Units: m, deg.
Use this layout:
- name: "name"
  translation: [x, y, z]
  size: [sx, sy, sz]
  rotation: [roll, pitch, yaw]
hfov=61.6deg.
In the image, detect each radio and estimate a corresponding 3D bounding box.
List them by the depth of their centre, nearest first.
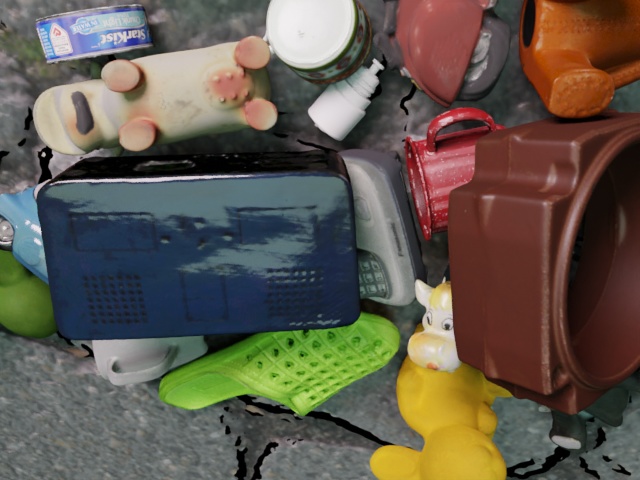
- name: "radio"
  translation: [-0.085, 0.002, 0.414]
  size: [0.230, 0.073, 0.131]
  rotation: [-3, 113, -3]

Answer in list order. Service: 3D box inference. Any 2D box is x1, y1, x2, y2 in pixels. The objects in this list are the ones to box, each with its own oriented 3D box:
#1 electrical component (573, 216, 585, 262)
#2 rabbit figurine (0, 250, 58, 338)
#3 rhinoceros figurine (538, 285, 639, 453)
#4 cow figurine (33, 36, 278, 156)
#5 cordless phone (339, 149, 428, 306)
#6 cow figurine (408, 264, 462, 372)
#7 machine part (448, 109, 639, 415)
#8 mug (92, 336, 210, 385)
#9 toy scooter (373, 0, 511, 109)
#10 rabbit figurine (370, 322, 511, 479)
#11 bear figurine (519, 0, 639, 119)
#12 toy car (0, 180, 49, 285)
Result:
- name: "electrical component"
  translation: [0.223, -0.019, 0.507]
  size: [0.094, 0.021, 0.063]
  rotation: [29, 113, -8]
- name: "rabbit figurine"
  translation: [-0.345, 0.041, 0.548]
  size: [0.170, 0.121, 0.159]
  rotation: [14, 109, -22]
- name: "rhinoceros figurine"
  translation: [0.270, 0.134, 0.545]
  size: [0.112, 0.073, 0.190]
  rotation: [-5, 114, 5]
- name: "cow figurine"
  translation: [-0.137, -0.116, 0.447]
  size: [0.195, 0.127, 0.085]
  rotation: [-13, 107, -6]
- name: "cordless phone"
  translation: [-0.001, -0.002, 0.502]
  size: [0.184, 0.089, 0.146]
  rotation: [-12, 113, 14]
- name: "cow figurine"
  translation: [0.135, 0.046, 0.471]
  size: [0.068, 0.167, 0.098]
  rotation: [10, 112, 37]
- name: "machine part"
  translation: [0.194, 0.010, 0.405]
  size: [0.201, 0.087, 0.201]
  rotation: [-17, 107, -33]
- name: "mug"
  translation: [-0.170, 0.101, 0.552]
  size: [0.107, 0.110, 0.080]
  rotation: [-10, 112, -7]
- name: "toy scooter"
  translation: [0.088, -0.199, 0.407]
  size: [0.135, 0.075, 0.183]
  rotation: [13, 112, -1]
- name: "rabbit figurine"
  translation: [0.120, 0.186, 0.528]
  size: [0.122, 0.173, 0.162]
  rotation: [33, 109, -15]
- name: "bear figurine"
  translation: [0.252, -0.152, 0.385]
  size: [0.196, 0.132, 0.120]
  rotation: [3, 114, 6]
- name: "toy car"
  translation: [-0.219, -0.008, 0.509]
  size: [0.161, 0.109, 0.103]
  rotation: [41, 100, -5]
